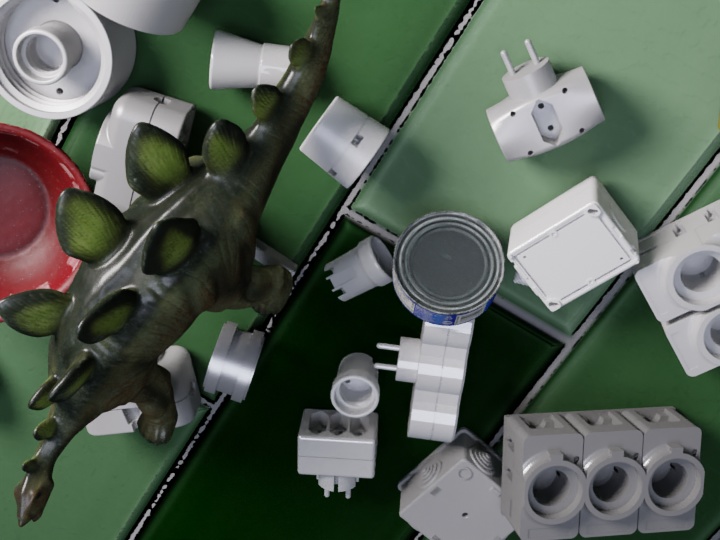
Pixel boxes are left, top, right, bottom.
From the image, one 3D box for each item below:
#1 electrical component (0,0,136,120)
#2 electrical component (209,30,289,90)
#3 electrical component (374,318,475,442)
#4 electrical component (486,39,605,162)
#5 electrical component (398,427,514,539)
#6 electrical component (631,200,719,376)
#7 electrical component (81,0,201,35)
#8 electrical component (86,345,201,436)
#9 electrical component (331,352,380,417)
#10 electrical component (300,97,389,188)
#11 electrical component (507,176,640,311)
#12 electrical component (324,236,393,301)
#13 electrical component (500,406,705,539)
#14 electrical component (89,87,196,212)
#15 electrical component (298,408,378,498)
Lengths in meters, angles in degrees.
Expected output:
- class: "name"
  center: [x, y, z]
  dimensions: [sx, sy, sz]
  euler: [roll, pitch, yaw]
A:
- class: "electrical component"
  center: [-0.226, -0.163, 0.794]
  dimensions: [0.108, 0.060, 0.108]
  euler: [2, 114, 4]
- class: "electrical component"
  center: [-0.077, -0.152, 0.800]
  dimensions: [0.065, 0.044, 0.044]
  euler: [7, 115, -4]
- class: "electrical component"
  center: [0.049, 0.075, 0.884]
  dimensions: [0.074, 0.052, 0.138]
  euler: [7, 114, 1]
- class: "electrical component"
  center: [0.129, -0.130, 0.791]
  dimensions: [0.077, 0.043, 0.079]
  euler: [-23, 111, 14]
- class: "electrical component"
  center: [0.092, 0.201, 0.942]
  dimensions: [0.100, 0.048, 0.099]
  euler: [40, 112, -12]
- class: "electrical component"
  center: [0.314, -0.005, 0.823]
  dimensions: [0.186, 0.060, 0.105]
  euler: [-27, 109, 15]
- class: "electrical component"
  center: [-0.154, -0.212, 0.750]
  dimensions: [0.099, 0.099, 0.064]
  euler: [28, 119, -8]
- class: "electrical component"
  center: [-0.190, 0.098, 0.913]
  dimensions: [0.095, 0.053, 0.059]
  euler: [-7, 114, 8]
- class: "electrical component"
  center: [-0.003, 0.095, 0.901]
  dimensions: [0.040, 0.046, 0.040]
  euler: [2, 114, 4]
- class: "electrical component"
  center: [-0.013, -0.097, 0.812]
  dimensions: [0.047, 0.055, 0.055]
  euler: [35, 112, -7]
- class: "electrical component"
  center: [0.160, -0.019, 0.833]
  dimensions: [0.096, 0.061, 0.061]
  euler: [-33, 108, 25]
- class: "electrical component"
  center: [0.000, 0.000, 0.863]
  dimensions: [0.046, 0.040, 0.040]
  euler: [-28, 109, 21]
- class: "electrical component"
  center: [0.197, 0.167, 0.882]
  dimensions: [0.150, 0.061, 0.089]
  euler: [-2, 102, -10]
- class: "electrical component"
  center: [-0.169, -0.088, 0.828]
  dimensions: [0.059, 0.053, 0.095]
  euler: [18, 114, -3]
- class: "electrical component"
  center: [-0.019, 0.166, 0.934]
  dimensions: [0.066, 0.047, 0.076]
  euler: [3, 114, 3]
